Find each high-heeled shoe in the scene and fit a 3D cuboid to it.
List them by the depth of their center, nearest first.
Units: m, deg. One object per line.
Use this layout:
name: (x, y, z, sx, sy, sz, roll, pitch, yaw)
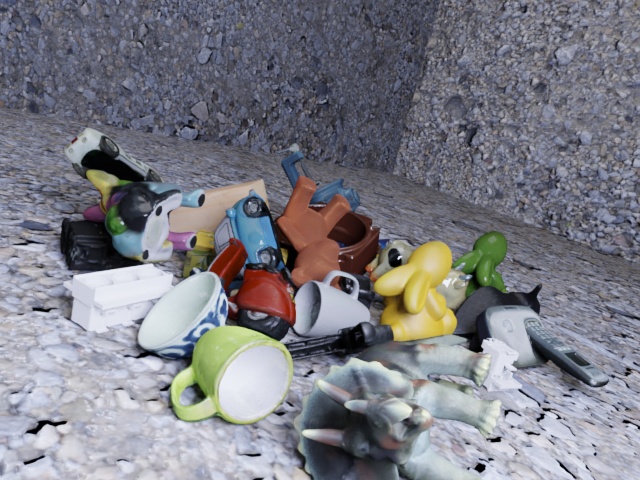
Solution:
high-heeled shoe: (0.327, 0.152, 1.032, 0.249, 0.145, 0.086, -18, 58, -18)

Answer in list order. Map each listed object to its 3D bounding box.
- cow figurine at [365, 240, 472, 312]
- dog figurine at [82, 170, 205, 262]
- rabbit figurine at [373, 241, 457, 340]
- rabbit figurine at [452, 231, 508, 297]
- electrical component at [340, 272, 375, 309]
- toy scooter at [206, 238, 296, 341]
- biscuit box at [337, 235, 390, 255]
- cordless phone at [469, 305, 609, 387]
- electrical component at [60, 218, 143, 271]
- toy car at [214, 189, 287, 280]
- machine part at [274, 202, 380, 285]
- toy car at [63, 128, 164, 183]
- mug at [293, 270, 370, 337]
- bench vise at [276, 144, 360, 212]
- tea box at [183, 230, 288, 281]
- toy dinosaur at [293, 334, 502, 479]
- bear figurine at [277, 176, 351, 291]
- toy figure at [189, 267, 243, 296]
cow figurine: (0.198, 0.073, 1.026, 0.195, 0.127, 0.085, 36, 14, -9)
dog figurine: (-0.303, -0.046, 0.837, 0.219, 0.108, 0.191, 15, 16, 21)
rabbit figurine: (0.154, 0.081, 0.874, 0.122, 0.173, 0.162, 30, 17, 37)
rabbit figurine: (0.330, 0.061, 1.125, 0.121, 0.170, 0.159, 23, 15, 33)
electrical component: (0.057, 0.095, 0.923, 0.048, 0.074, 0.119, 12, 18, -9)
toy scooter: (-0.106, 0.062, 0.745, 0.184, 0.135, 0.075, 9, -29, 22)
biscuit box: (0.085, 0.020, 1.272, 0.059, 0.062, 0.202, 25, 18, 35)
cordless phone: (0.347, 0.183, 0.857, 0.146, 0.088, 0.184, 4, 21, -35)
electrical component: (-0.356, 0.008, 0.899, 0.134, 0.058, 0.115, 3, 19, -36)
toy car: (-0.116, 0.009, 0.862, 0.103, 0.162, 0.109, -16, -24, 2)
machine part: (0.006, 0.005, 1.088, 0.201, 0.087, 0.201, 20, 33, 22)
toy car: (-0.357, -0.121, 0.952, 0.056, 0.073, 0.201, 53, 6, 33)
mug: (0.025, 0.102, 0.819, 0.107, 0.109, 0.081, 20, 4, -33)
bench vise: (-0.031, -0.107, 1.277, 0.224, 0.240, 0.129, -25, 2, 29)
tea box: (-0.147, 0.040, 0.954, 0.170, 0.068, 0.098, 14, 13, -5)
toy dinosaur: (0.088, 0.169, 0.601, 0.192, 0.131, 0.405, 17, 8, 8)
bear figurine: (-0.004, 0.001, 0.906, 0.120, 0.132, 0.196, 26, 21, -28)
toy figure: (-0.139, 0.081, 0.822, 0.155, 0.064, 0.058, 15, 51, 22)
